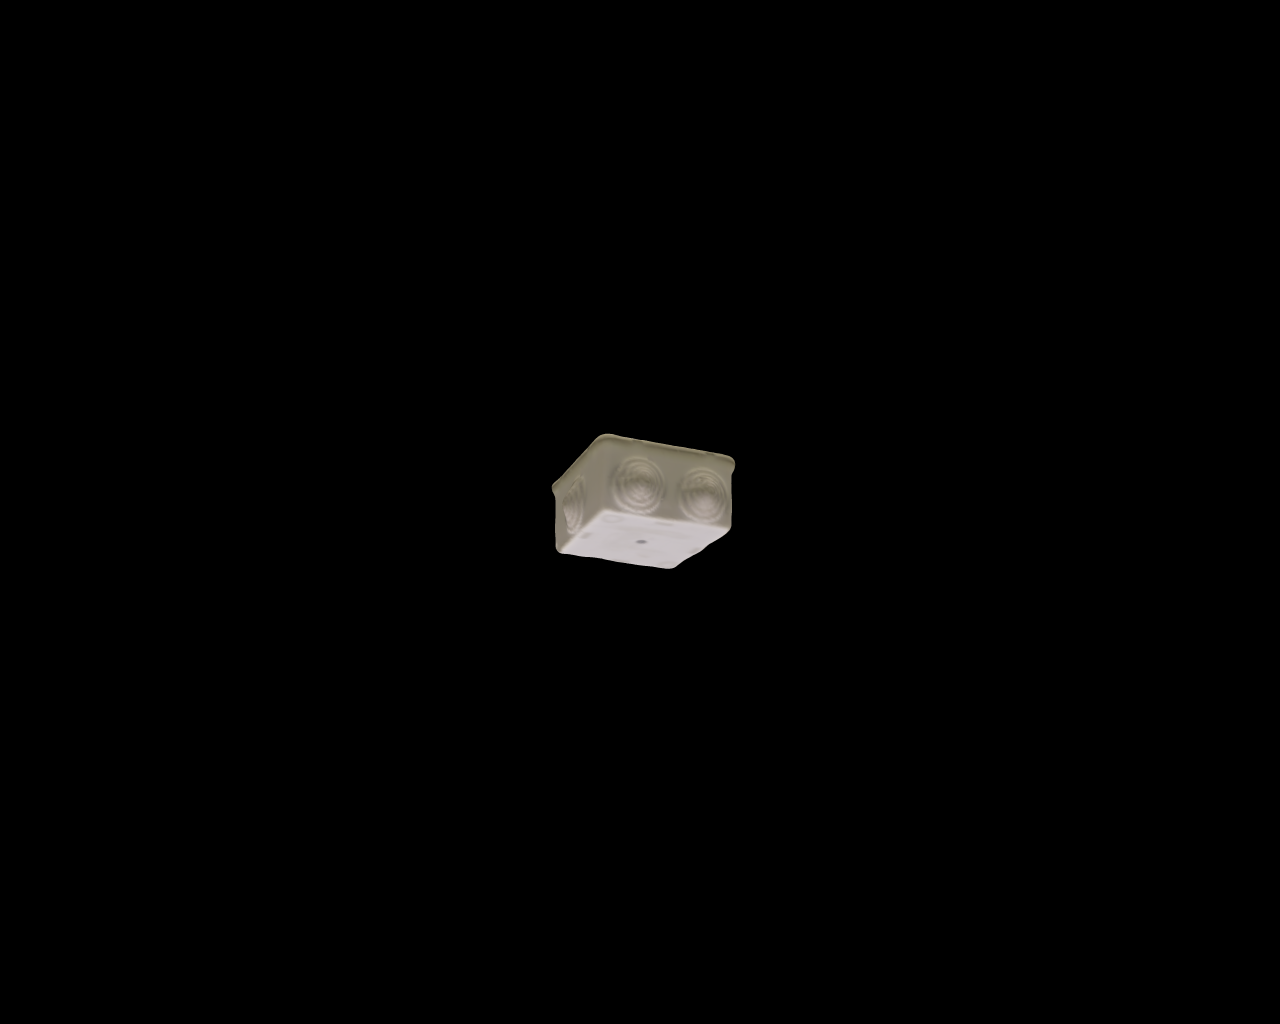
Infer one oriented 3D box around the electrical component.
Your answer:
[{"bbox_3d":[0.001,-0.003,0.650,0.100,0.048,0.099,9,-23,-22],"label":"electrical component"}]
